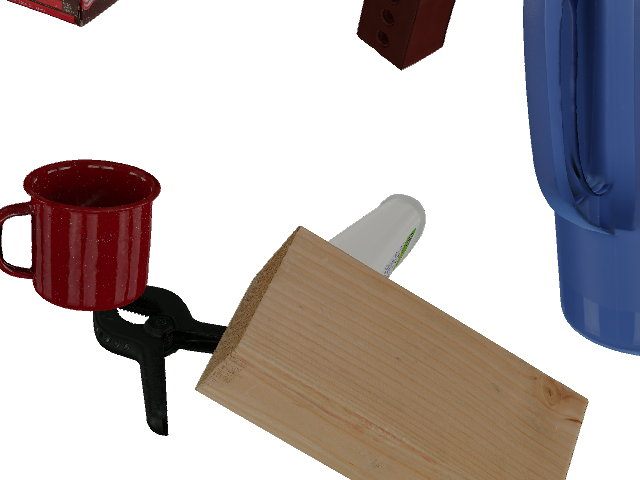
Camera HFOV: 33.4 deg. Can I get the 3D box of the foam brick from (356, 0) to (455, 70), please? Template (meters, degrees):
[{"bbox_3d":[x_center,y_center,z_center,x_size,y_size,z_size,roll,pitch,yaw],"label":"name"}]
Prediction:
[{"bbox_3d":[0.068,-0.182,0.821,0.051,0.053,0.078,-36,-25,-29],"label":"foam brick"}]

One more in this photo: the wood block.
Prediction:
[{"bbox_3d":[0.042,0.093,0.645,0.206,0.090,0.090,31,-32,-8],"label":"wood block"}]

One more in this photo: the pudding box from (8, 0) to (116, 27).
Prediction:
[{"bbox_3d":[-0.191,-0.210,0.807,0.090,0.039,0.113,21,37,9],"label":"pudding box"}]

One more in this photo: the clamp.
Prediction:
[{"bbox_3d":[-0.139,0.090,1.010,0.164,0.036,0.210,-21,41,-34],"label":"clamp"}]

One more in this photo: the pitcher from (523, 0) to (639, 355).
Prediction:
[{"bbox_3d":[0.173,-0.062,0.557,0.149,0.243,0.145,-4,22,3],"label":"pitcher"}]

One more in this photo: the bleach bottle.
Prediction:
[{"bbox_3d":[0.049,0.017,1.065,0.068,0.103,0.250,34,27,9],"label":"bleach bottle"}]

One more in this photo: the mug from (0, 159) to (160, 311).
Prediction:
[{"bbox_3d":[-0.172,-0.002,0.745,0.117,0.081,0.093,-7,27,-27],"label":"mug"}]
